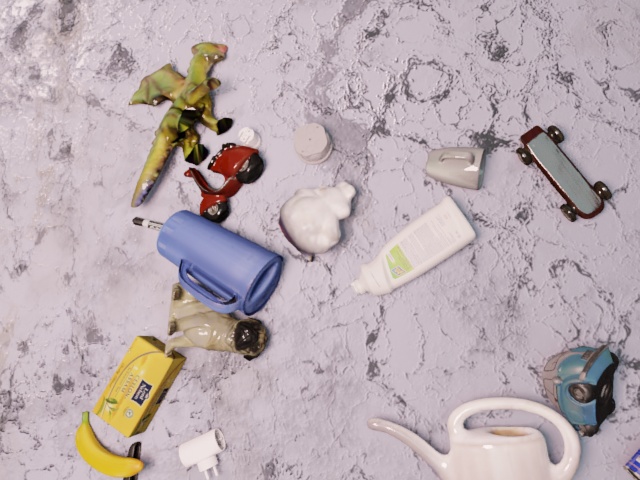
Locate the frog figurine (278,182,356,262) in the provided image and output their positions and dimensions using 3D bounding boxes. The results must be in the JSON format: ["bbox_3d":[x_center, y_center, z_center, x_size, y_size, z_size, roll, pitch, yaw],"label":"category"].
[{"bbox_3d":[0.003,-0.051,1.013,0.158,0.121,0.140,-38,55,12],"label":"frog figurine"}]

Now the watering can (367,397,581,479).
[{"bbox_3d":[0.262,0.389,0.874,0.347,0.103,0.227,-9,77,13],"label":"watering can"}]

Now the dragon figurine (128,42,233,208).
[{"bbox_3d":[-0.338,-0.285,1.152,0.246,0.120,0.412,38,84,32],"label":"dragon figurine"}]
